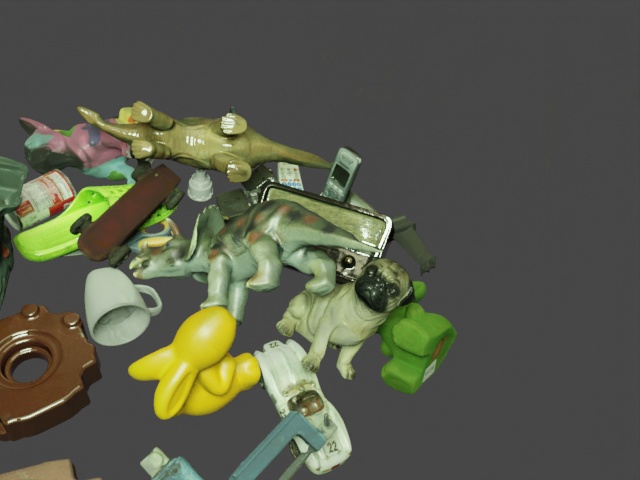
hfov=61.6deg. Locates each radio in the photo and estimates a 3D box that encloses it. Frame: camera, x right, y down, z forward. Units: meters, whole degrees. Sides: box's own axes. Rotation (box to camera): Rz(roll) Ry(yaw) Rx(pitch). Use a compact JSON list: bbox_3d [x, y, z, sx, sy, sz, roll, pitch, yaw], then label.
[{"bbox_3d":[-0.002,-0.003,0.898,0.230,0.073,0.131,17,84,15],"label":"radio"}]

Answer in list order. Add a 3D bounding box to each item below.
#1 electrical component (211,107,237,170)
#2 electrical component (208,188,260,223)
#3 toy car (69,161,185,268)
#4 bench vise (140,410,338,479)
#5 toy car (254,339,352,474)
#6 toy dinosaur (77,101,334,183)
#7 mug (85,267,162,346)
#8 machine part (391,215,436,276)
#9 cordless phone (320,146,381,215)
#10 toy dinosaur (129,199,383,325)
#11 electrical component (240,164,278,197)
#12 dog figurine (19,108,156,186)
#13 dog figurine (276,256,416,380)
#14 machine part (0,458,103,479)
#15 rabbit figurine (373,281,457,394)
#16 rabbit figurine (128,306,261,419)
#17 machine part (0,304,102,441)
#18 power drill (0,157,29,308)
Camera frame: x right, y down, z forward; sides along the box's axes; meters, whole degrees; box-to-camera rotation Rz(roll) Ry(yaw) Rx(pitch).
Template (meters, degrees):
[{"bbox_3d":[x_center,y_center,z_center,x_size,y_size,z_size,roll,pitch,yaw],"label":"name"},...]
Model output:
[{"bbox_3d":[-0.194,-0.204,1.061,0.048,0.119,0.075,-4,52,-18],"label":"electrical component"},{"bbox_3d":[-0.154,-0.062,0.982,0.102,0.045,0.078,-12,57,-10],"label":"electrical component"},{"bbox_3d":[-0.298,-0.044,0.847,0.089,0.053,0.202,39,53,-7],"label":"toy car"},{"bbox_3d":[-0.083,0.286,0.626,0.224,0.128,0.240,42,69,13],"label":"bench vise"},{"bbox_3d":[-0.028,0.225,0.752,0.073,0.056,0.202,-15,54,-26],"label":"toy car"},{"bbox_3d":[-0.167,-0.163,0.928,0.471,0.105,0.199,12,8,-15],"label":"toy dinosaur"},{"bbox_3d":[-0.297,0.087,0.797,0.109,0.080,0.107,-14,46,-33],"label":"mug"},{"bbox_3d":[0.169,0.005,1.019,0.084,0.039,0.139,-11,50,-30],"label":"machine part"},{"bbox_3d":[0.063,-0.066,0.955,0.147,0.184,0.089,42,47,23],"label":"cordless phone"},{"bbox_3d":[-0.090,0.006,0.791,0.405,0.131,0.192,-19,63,26],"label":"toy dinosaur"},{"bbox_3d":[-0.119,-0.117,1.048,0.063,0.021,0.094,-40,62,-8],"label":"electrical component"},{"bbox_3d":[-0.428,-0.182,0.991,0.219,0.108,0.191,12,47,0],"label":"dog figurine"},{"bbox_3d":[0.039,0.083,0.788,0.121,0.190,0.173,16,23,-48],"label":"dog figurine"},{"bbox_3d":[-0.313,0.347,0.547,0.201,0.087,0.202,-9,50,-22],"label":"machine part"},{"bbox_3d":[0.120,0.125,0.847,0.170,0.121,0.159,27,42,31],"label":"rabbit figurine"},{"bbox_3d":[-0.164,0.152,0.706,0.162,0.173,0.122,-24,62,-37],"label":"rabbit figurine"},{"bbox_3d":[-0.385,0.170,0.712,0.179,0.056,0.179,7,48,-8],"label":"machine part"},{"bbox_3d":[-0.460,-0.013,0.743,0.086,0.207,0.232,15,34,-30],"label":"power drill"}]
